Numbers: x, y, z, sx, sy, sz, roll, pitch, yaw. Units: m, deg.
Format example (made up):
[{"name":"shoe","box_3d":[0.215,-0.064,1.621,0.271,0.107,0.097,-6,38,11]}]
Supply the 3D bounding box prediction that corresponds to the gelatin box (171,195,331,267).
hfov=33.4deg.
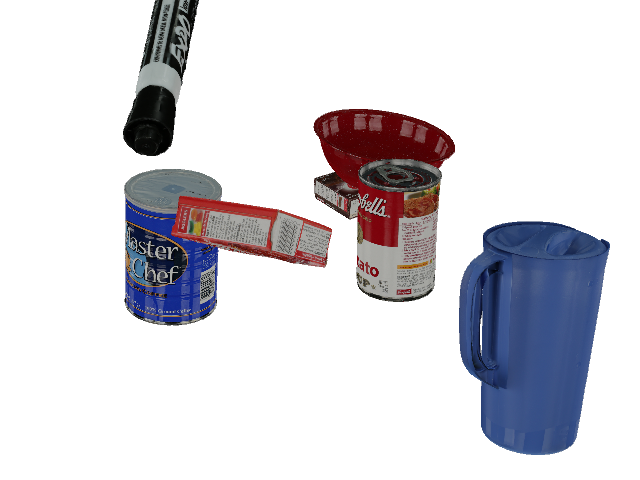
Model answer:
[{"name":"gelatin box","box_3d":[-0.043,-0.005,0.700,0.073,0.030,0.089,10,-4,24]}]

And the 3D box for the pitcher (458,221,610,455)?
[{"name":"pitcher","box_3d":[0.229,0.108,1.169,0.149,0.243,0.145,5,18,12]}]

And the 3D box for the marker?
[{"name":"marker","box_3d":[-0.064,-0.077,0.440,0.020,0.020,0.121,1,45,1]}]

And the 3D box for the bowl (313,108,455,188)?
[{"name":"bowl","box_3d":[0.068,-0.096,1.212,0.162,0.055,0.162,7,27,-4]}]

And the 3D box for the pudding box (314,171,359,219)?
[{"name":"pudding box","box_3d":[0.060,-0.077,1.613,0.113,0.039,0.090,-22,35,-30]}]

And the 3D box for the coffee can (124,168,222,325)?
[{"name":"coffee can","box_3d":[-0.160,0.006,1.156,0.103,0.140,0.103,4,27,-2]}]

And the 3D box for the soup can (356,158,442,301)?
[{"name":"soup can","box_3d":[0.064,-0.009,0.883,0.068,0.102,0.068,0,25,0]}]
